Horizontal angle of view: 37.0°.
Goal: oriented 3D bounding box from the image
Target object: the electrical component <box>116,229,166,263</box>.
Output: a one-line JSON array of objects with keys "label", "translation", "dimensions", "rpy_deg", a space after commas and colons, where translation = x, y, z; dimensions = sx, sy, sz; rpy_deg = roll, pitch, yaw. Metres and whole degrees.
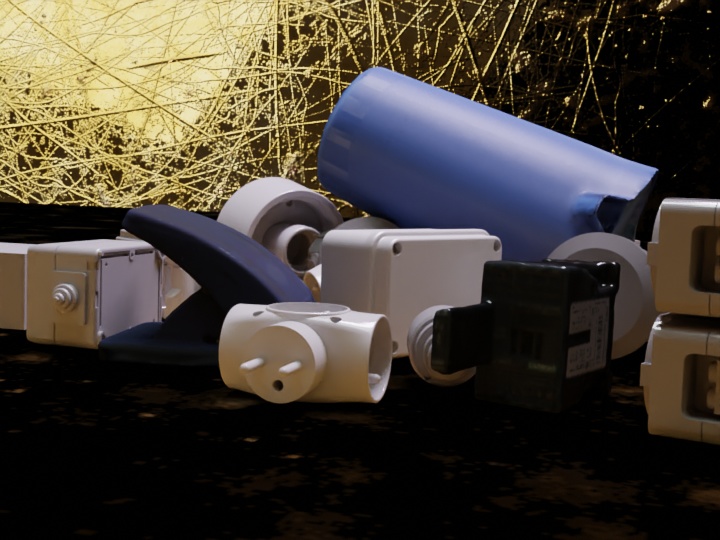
[{"label": "electrical component", "translation": [-0.146, -0.005, 0.952], "dimensions": [0.109, 0.056, 0.109], "rpy_deg": [-2, 6, -36]}]

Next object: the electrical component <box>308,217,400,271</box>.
[{"label": "electrical component", "translation": [0.000, 0.000, 0.825], "dimensions": [0.080, 0.080, 0.051], "rpy_deg": [0, 0, -21]}]

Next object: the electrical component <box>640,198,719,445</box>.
[{"label": "electrical component", "translation": [0.196, 0.018, 0.532], "dimensions": [0.060, 0.105, 0.186], "rpy_deg": [5, 6, 33]}]

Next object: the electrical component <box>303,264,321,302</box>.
[{"label": "electrical component", "translation": [0.010, 0.021, 0.758], "dimensions": [0.077, 0.043, 0.079], "rpy_deg": [-13, 29, -21]}]

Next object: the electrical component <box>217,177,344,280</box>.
[{"label": "electrical component", "translation": [-0.061, -0.020, 0.896], "dimensions": [0.108, 0.108, 0.060], "rpy_deg": [-1, 12, -34]}]

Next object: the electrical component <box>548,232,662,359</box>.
[{"label": "electrical component", "translation": [0.157, 0.017, 0.687], "dimensions": [0.080, 0.080, 0.051], "rpy_deg": [5, 0, 28]}]

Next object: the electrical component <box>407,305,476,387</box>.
[{"label": "electrical component", "translation": [0.046, 0.042, 0.569], "dimensions": [0.040, 0.040, 0.078], "rpy_deg": [2, 5, 1]}]

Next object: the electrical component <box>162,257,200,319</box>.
[{"label": "electrical component", "translation": [-0.125, 0.007, 0.814], "dimensions": [0.058, 0.057, 0.078], "rpy_deg": [-1, 6, -35]}]

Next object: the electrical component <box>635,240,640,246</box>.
[{"label": "electrical component", "translation": [0.197, -0.003, 1.034], "dimensions": [0.089, 0.061, 0.150], "rpy_deg": [1, 5, -8]}]

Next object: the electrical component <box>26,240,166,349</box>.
[{"label": "electrical component", "translation": [-0.174, 0.014, 0.685], "dimensions": [0.061, 0.061, 0.096], "rpy_deg": [4, 5, 19]}]

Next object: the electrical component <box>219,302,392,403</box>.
[{"label": "electrical component", "translation": [-0.032, 0.042, 0.518], "dimensions": [0.077, 0.044, 0.079], "rpy_deg": [4, 5, 17]}]

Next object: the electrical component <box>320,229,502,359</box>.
[{"label": "electrical component", "translation": [0.034, 0.013, 0.684], "dimensions": [0.113, 0.078, 0.057], "rpy_deg": [-3, 7, -44]}]
